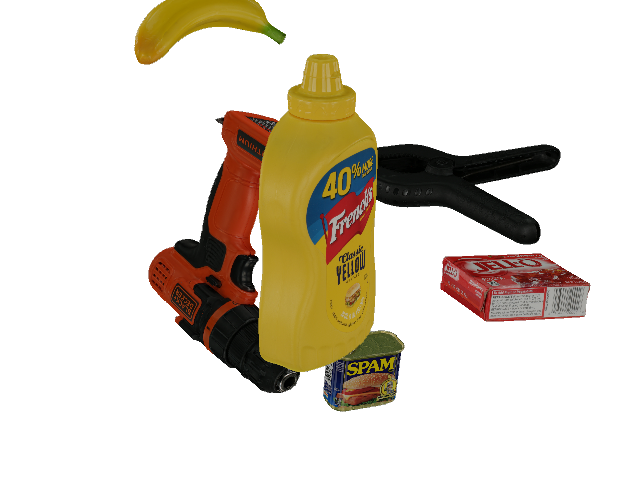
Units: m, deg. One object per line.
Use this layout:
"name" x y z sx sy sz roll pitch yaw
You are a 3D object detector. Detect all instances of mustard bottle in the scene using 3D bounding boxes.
"mustard bottle" 0.000 -0.021 0.666 0.058 0.192 0.096 16 28 32

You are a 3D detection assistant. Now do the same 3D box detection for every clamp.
"clamp" 0.120 -0.061 0.997 0.210 0.036 0.164 12 33 21

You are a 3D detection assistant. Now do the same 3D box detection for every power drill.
"power drill" -0.054 0.005 0.849 0.057 0.188 0.185 6 24 -48

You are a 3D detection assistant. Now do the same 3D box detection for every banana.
"banana" -0.113 -0.208 1.012 0.070 0.037 0.197 45 39 19

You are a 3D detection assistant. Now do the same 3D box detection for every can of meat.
"can of meat" 0.055 0.172 1.406 0.102 0.084 0.057 -5 26 -22

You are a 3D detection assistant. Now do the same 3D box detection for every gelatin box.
"gelatin box" 0.146 0.034 0.809 0.089 0.030 0.073 -1 18 -20
